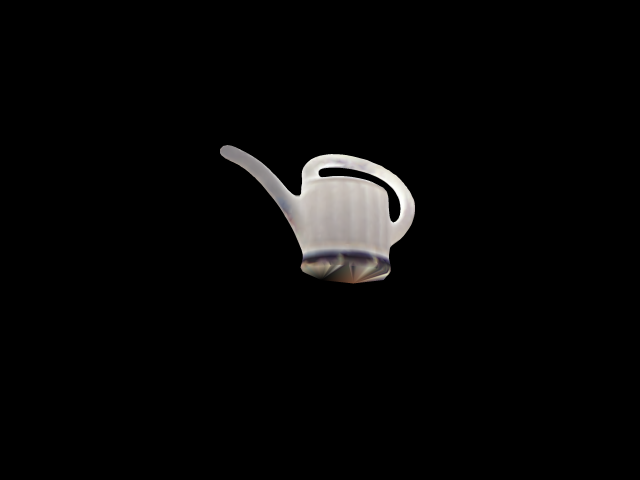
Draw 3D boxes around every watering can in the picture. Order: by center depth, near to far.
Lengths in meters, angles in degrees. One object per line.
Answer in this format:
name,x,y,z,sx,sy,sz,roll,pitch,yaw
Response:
watering can,0.003,-0.043,0.850,0.347,0.228,0.102,6,-21,-18
